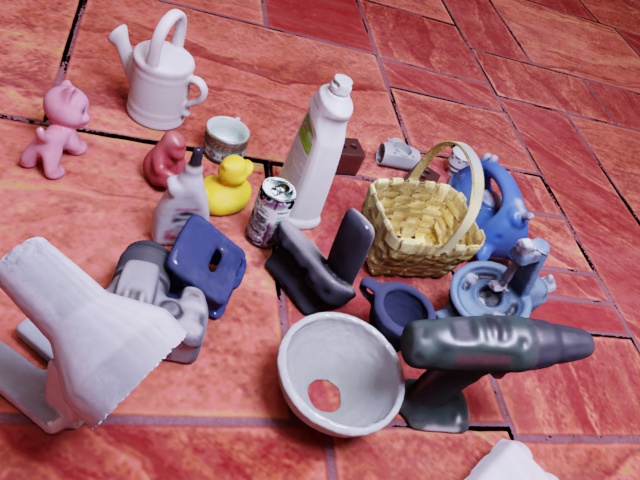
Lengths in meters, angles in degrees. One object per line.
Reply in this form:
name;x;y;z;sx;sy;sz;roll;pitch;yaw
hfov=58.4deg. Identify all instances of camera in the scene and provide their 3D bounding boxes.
camera;-0.205;0.065;0.703;0.143;0.100;0.136;13;45;-14

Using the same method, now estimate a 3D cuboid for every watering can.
watering can;-0.265;-0.289;0.942;0.173;0.194;0.101;12;45;-14

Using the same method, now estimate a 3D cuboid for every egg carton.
egg carton;0.225;0.317;0.691;0.151;0.069;0.107;-26;64;-40

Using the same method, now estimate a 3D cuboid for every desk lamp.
desk lamp;-0.244;0.106;0.564;0.203;0.213;0.118;34;44;8

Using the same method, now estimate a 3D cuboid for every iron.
iron;0.311;-0.078;1.054;0.119;0.141;0.258;7;47;-20

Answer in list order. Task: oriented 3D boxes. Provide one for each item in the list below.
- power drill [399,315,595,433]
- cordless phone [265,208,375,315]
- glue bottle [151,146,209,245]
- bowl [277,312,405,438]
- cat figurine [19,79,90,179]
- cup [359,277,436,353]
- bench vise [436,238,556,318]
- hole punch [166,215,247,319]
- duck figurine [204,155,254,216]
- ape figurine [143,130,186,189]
power drill;0.193;0.164;0.720;0.230;0.208;0.075;9;46;-17
cordless phone;0.007;0.003;0.801;0.147;0.185;0.094;45;46;19
glue bottle;-0.181;-0.060;0.780;0.078;0.173;0.037;-5;51;-29
bowl;0.018;0.178;0.720;0.168;0.074;0.167;13;45;-13
cat figurine;-0.379;-0.173;0.833;0.067;0.117;0.128;21;44;-6
cup;0.092;0.113;0.803;0.117;0.095;0.092;38;44;12
bench vise;0.281;0.058;0.854;0.208;0.219;0.121;-26;64;-40
hole punch;-0.150;0.033;0.766;0.101;0.091;0.108;21;44;-6
duck figurine;-0.145;-0.092;0.892;0.077;0.086;0.105;43;46;17
ape figurine;-0.230;-0.127;0.879;0.076;0.092;0.078;29;43;3
